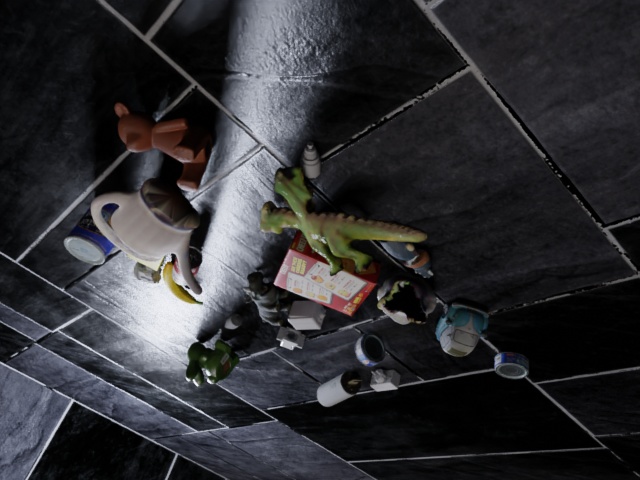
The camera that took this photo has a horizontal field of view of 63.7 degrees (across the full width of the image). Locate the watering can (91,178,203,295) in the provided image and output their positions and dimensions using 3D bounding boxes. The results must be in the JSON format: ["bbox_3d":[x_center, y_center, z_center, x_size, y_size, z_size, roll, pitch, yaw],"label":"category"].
[{"bbox_3d":[-0.366,-0.010,1.219,0.344,0.106,0.221,40,122,-23],"label":"watering can"}]

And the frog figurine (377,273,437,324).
[{"bbox_3d":[0.206,0.140,1.222,0.137,0.123,0.159,-3,174,12],"label":"frog figurine"}]

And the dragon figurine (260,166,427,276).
[{"bbox_3d":[0.003,-0.051,1.015,0.240,0.124,0.406,42,150,-19],"label":"dragon figurine"}]
